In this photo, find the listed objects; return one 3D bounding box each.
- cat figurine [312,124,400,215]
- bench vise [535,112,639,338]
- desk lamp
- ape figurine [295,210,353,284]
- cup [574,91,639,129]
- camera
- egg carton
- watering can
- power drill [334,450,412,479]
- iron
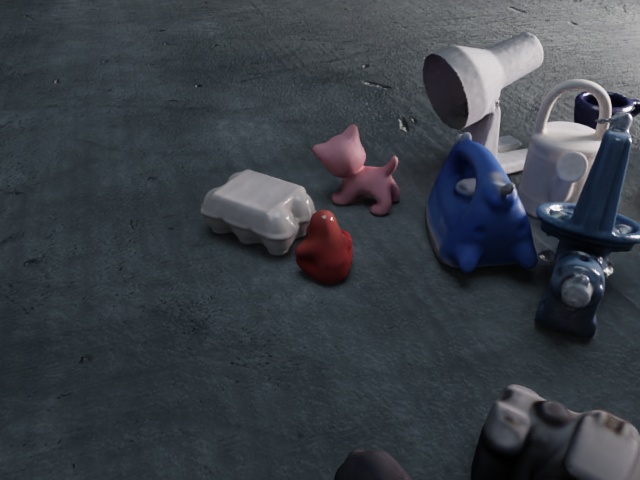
[{"bbox_3d":[0.056,-0.110,0.846,0.127,0.118,0.067,14,38,18],"label":"cat figurine"},{"bbox_3d":[0.309,-0.014,0.627,0.121,0.220,0.207,4,36,6],"label":"bench vise"},{"bbox_3d":[0.262,-0.212,0.905,0.204,0.214,0.117,-15,39,-20],"label":"desk lamp"},{"bbox_3d":[0.007,0.003,0.713,0.078,0.092,0.076,-9,37,-11],"label":"ape figurine"},{"bbox_3d":[0.491,-0.201,0.991,0.118,0.095,0.091,-4,36,-5],"label":"cup"},{"bbox_3d":[0.182,0.195,0.441,0.142,0.101,0.137,23,42,29],"label":"camera"},{"bbox_3d":[-0.083,-0.040,0.791,0.150,0.069,0.107,19,40,24],"label":"egg carton"},{"bbox_3d":[0.347,-0.126,0.804,0.101,0.194,0.172,-3,36,-4],"label":"watering can"},{"bbox_3d":[0.064,0.248,0.276,0.076,0.208,0.229,-16,39,-20],"label":"power drill"},{"bbox_3d":[0.205,-0.070,0.771,0.118,0.141,0.258,-4,36,-5],"label":"iron"}]
